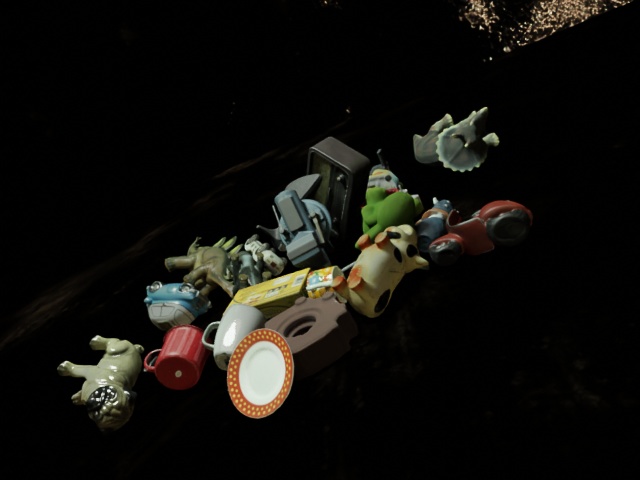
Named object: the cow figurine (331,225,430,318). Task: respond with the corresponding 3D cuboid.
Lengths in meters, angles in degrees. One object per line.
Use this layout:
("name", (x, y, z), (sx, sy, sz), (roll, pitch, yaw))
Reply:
("cow figurine", (0.116, 0.048, 0.929), (0.086, 0.127, 0.195), (-6, 41, 47))

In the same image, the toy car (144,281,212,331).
("toy car", (-0.335, 0.160, 1.236), (0.162, 0.109, 0.103), (-2, 51, 28))

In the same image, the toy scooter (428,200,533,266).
("toy scooter", (0.279, -0.024, 0.954), (0.184, 0.075, 0.135), (-24, 19, 19))

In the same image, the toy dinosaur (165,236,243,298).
("toy dinosaur", (-0.299, 0.066, 1.433), (0.198, 0.104, 0.472), (-25, 26, -25))

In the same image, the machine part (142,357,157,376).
("machine part", (-0.285, 0.225, 1.058), (0.139, 0.039, 0.084), (-28, 7, 24))

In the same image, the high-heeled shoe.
("high-heeled shoe", (-0.040, -0.054, 1.278), (0.249, 0.145, 0.086), (-37, 44, 33))

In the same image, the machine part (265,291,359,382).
("machine part", (-0.026, 0.157, 0.885), (0.179, 0.056, 0.179), (-23, 19, 9))

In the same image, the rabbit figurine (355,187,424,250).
("rabbit figurine", (0.130, -0.039, 1.056), (0.159, 0.121, 0.170), (-62, -3, -10))

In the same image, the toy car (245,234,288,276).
("toy car", (-0.137, 0.037, 1.325), (0.056, 0.073, 0.202), (-50, 21, -4))

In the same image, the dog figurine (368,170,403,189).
("dog figurine", (0.119, -0.128, 1.406), (0.192, 0.108, 0.219), (-23, 16, 11))

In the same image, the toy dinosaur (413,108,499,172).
("toy dinosaur", (0.334, -0.256, 1.470), (0.192, 0.131, 0.405), (-33, 13, -23))

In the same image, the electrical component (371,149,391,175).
("electrical component", (0.166, -0.183, 1.468), (0.048, 0.119, 0.075), (-17, 22, 22))

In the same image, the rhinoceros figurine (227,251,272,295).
("rhinoceros figurine", (-0.158, 0.084, 1.189), (0.073, 0.112, 0.190), (-8, 27, -18))

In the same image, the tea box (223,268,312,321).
("tea box", (-0.089, 0.124, 1.035), (0.170, 0.068, 0.098), (-19, 19, 22))

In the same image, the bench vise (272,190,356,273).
("bench vise", (-0.011, 0.003, 1.157), (0.129, 0.224, 0.240), (-40, -16, 8))

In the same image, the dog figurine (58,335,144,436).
("dog figurine", (-0.370, 0.265, 1.003), (0.191, 0.121, 0.172), (12, 44, 41))

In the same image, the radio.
("radio", (0.037, -0.110, 1.248), (0.131, 0.229, 0.073), (33, 51, 24))

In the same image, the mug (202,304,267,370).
("mug", (-0.158, 0.176, 0.953), (0.110, 0.080, 0.107), (3, 35, 9))

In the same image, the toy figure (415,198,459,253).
("toy figure", (0.225, -0.031, 1.059), (0.058, 0.064, 0.154), (-27, 14, 38))
